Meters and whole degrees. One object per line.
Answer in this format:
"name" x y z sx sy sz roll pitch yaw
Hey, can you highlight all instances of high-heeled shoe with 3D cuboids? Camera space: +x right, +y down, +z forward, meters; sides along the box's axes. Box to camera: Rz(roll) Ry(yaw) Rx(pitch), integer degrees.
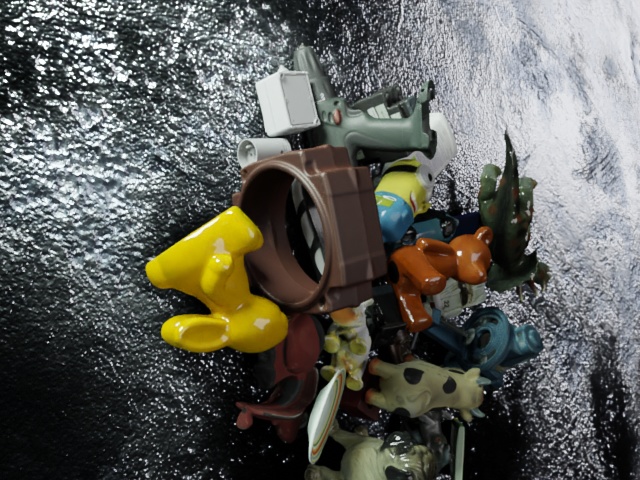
"high-heeled shoe" -0.002 -0.002 0.823 0.086 0.145 0.248 -24 130 -30

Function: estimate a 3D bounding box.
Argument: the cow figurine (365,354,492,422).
"cow figurine" 0.174 0.226 0.822 0.195 0.127 0.085 10 93 -46

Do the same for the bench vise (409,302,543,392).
"bench vise" 0.250 0.178 0.940 0.240 0.224 0.129 30 61 -20

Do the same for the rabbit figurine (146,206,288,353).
"rabbit figurine" -0.110 0.067 0.634 0.162 0.122 0.173 -42 104 -27

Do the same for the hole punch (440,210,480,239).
"hole punch" 0.252 -0.001 1.038 0.142 0.092 0.115 -13 97 -48

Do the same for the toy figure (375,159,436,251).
"toy figure" 0.115 -0.058 0.850 0.180 0.089 0.082 -50 159 -24

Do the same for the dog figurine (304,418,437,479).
"dog figurine" 0.100 0.334 0.763 0.172 0.191 0.121 33 62 -39

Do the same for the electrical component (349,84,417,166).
"electrical component" 0.106 -0.186 0.886 0.058 0.134 0.114 -42 113 -42

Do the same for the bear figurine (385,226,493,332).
"bear figurine" 0.208 0.055 0.859 0.196 0.132 0.120 -4 130 -21

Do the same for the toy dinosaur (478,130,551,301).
"toy dinosaur" 0.376 -0.019 1.082 0.404 0.131 0.192 50 42 -49

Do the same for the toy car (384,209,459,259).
"toy car" 0.163 0.004 0.940 0.161 0.109 0.102 -18 115 -36

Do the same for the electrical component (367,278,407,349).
"electrical component" 0.089 0.102 0.846 0.048 0.074 0.119 -9 60 -19

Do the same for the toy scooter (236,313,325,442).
"toy scooter" -0.056 0.183 0.708 0.135 0.075 0.183 2 92 -52

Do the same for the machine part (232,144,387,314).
"machine part" -0.022 -0.010 0.685 0.087 0.202 0.200 -13 95 -43

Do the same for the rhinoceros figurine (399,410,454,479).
"rhinoceros figurine" 0.163 0.355 0.879 0.073 0.112 0.190 11 85 -41

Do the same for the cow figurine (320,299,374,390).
"cow figurine" 0.046 0.131 0.789 0.098 0.068 0.167 -60 157 -51

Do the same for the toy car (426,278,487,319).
"toy car" 0.276 0.102 1.065 0.201 0.056 0.073 -14 94 -44

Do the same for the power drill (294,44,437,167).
"power drill" 0.068 -0.187 0.803 0.086 0.207 0.231 -46 130 -69

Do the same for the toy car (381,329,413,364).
"toy car" 0.137 0.198 0.919 0.089 0.053 0.202 -19 96 -48
